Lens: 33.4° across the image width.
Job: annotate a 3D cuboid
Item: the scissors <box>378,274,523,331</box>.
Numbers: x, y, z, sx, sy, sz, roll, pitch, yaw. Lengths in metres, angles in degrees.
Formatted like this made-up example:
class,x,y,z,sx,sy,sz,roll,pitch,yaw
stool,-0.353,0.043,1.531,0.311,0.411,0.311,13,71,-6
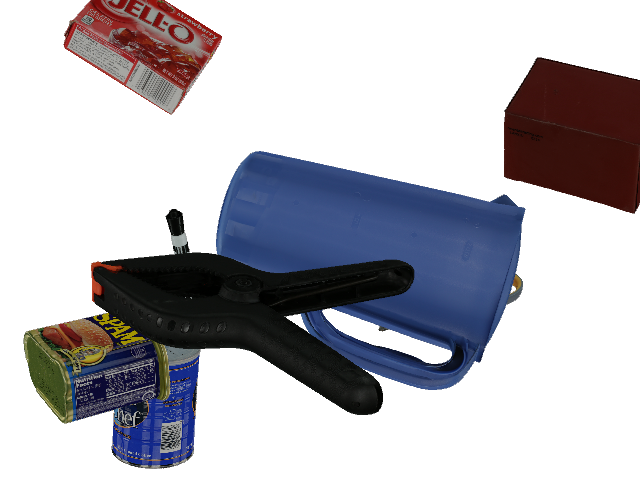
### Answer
class,x,y,z,sx,sy,sz,roll,pitch,yaw
scissors,0.122,0.048,1.109,0.201,0.016,0.096,-7,40,-30

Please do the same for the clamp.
class,x,y,z,sx,sy,sz,roll,pitch,yaw
clamp,-0.042,0.039,0.684,0.210,0.036,0.164,12,26,14

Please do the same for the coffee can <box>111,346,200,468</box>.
class,x,y,z,sx,sy,sz,roll,pitch,yaw
coffee can,-0.202,0.192,1.307,0.103,0.140,0.103,5,15,-2

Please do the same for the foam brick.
class,x,y,z,sx,sy,sz,roll,pitch,yaw
foam brick,0.146,-0.059,0.590,0.078,0.051,0.053,19,-36,24

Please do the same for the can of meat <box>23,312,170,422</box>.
class,x,y,z,sx,sy,sz,roll,pitch,yaw
can of meat,-0.179,0.097,0.846,0.083,0.057,0.102,-13,22,-30

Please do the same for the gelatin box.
class,x,y,z,sx,sy,sz,roll,pitch,yaw
gelatin box,-0.122,-0.139,0.739,0.089,0.073,0.030,32,-47,-8

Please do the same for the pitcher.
class,x,y,z,sx,sy,sz,roll,pitch,yaw
pitcher,0.038,0.015,0.888,0.243,0.145,0.149,16,18,9

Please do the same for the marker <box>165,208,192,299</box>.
class,x,y,z,sx,sy,sz,roll,pitch,yaw
marker,-0.156,0.019,1.206,0.020,0.121,0.020,-6,30,3
